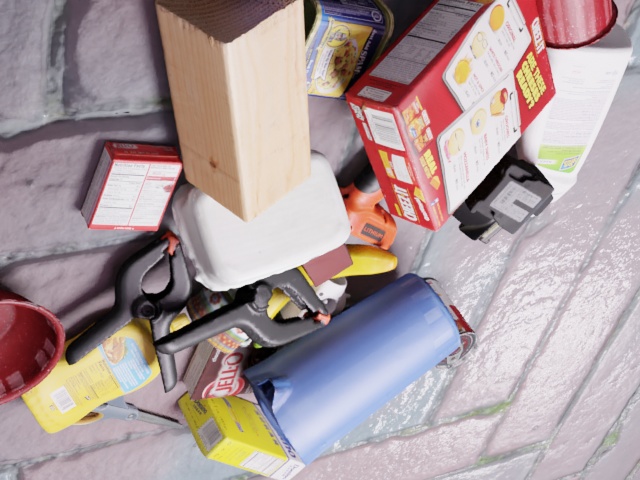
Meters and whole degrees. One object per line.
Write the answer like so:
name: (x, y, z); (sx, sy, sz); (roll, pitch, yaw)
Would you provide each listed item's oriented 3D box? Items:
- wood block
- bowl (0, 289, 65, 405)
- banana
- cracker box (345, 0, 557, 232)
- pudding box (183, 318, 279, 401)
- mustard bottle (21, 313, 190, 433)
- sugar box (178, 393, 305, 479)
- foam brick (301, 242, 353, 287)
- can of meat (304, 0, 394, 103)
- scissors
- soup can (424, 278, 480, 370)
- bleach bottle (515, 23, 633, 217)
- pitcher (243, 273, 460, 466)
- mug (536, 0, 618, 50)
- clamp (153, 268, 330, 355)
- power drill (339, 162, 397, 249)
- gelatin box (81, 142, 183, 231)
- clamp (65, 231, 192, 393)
wood block: (-0.072, -0.129, 0.940); (0.090, 0.091, 0.206); (-39, 148, -28)
bowl: (-0.337, 0.098, 1.048); (0.162, 0.055, 0.162); (-19, 141, -17)
banana: (-0.008, 0.047, 1.211); (0.198, 0.069, 0.037); (-32, 180, 18)
cracker box: (0.130, -0.141, 1.028); (0.213, 0.072, 0.164); (-48, 138, -22)
pudding box: (-0.105, 0.141, 1.276); (0.089, 0.039, 0.114); (-3, 134, -33)
mustard bottle: (-0.228, 0.130, 1.157); (0.191, 0.058, 0.096); (-27, 128, -9)
sugar box: (-0.096, 0.246, 1.356); (0.048, 0.093, 0.176); (-44, 143, 14)
foam brick: (-0.008, 0.001, 1.159); (0.051, 0.078, 0.053); (-32, 143, -4)
can of meat: (0.007, -0.180, 0.986); (0.083, 0.057, 0.102); (1, 131, -34)
scissors: (-0.223, 0.192, 1.267); (0.201, 0.016, 0.096); (9, 126, -42)
soup can: (0.149, 0.107, 1.369); (0.068, 0.102, 0.068); (-20, 141, -17)
bleach bottle: (0.262, -0.128, 1.202); (0.102, 0.068, 0.251); (3, 133, -10)
pitcher: (0.042, 0.150, 1.267); (0.242, 0.149, 0.145); (-33, 103, -7)
mug: (0.233, -0.248, 1.058); (0.117, 0.093, 0.081); (-7, 140, 15)
clamp: (-0.078, 0.067, 1.122); (0.209, 0.036, 0.164); (30, 74, -37)
power drill: (0.106, -0.077, 1.175); (0.188, 0.057, 0.184); (-48, 140, 16)
gelatin box: (-0.180, -0.051, 1.017); (0.073, 0.030, 0.089); (1, 131, -34)
clamp: (-0.174, 0.077, 1.108); (0.120, 0.039, 0.171); (28, 98, -26)
